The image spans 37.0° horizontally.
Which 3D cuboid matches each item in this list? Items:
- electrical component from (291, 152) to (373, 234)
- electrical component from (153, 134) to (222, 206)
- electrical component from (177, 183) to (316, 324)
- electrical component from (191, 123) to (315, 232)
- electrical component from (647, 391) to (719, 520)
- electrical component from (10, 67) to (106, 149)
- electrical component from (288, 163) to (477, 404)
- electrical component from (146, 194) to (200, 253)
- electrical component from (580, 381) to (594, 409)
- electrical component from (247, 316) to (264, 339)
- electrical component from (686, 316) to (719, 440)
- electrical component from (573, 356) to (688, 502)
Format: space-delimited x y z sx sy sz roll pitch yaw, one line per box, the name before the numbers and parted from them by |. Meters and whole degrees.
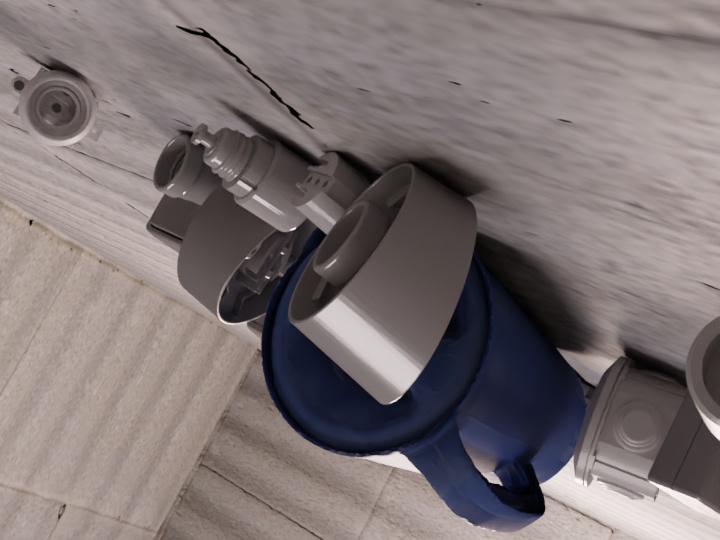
electrical component | -0.007 -0.033 0.547 0.046 0.040 0.040 38 168 -27
electrical component | -0.104 -0.060 0.696 0.046 0.040 0.040 26 174 -36
electrical component | -0.061 -0.013 0.655 0.064 0.099 0.099 32 173 20
electrical component | -0.055 -0.053 0.576 0.078 0.040 0.040 33 171 -27
electrical component | 0.204 0.100 0.563 0.047 0.065 0.077 33 170 -29
electrical component | -0.199 -0.106 0.708 0.066 0.048 0.055 32 179 -19
electrical component | 0.014 0.003 0.491 0.064 0.099 0.099 37 170 -15
electrical component | -0.093 -0.032 0.751 0.096 0.061 0.061 23 170 32
electrical component | 0.185 0.117 0.820 0.064 0.042 0.081 29 172 21
electrical component | -0.049 0.036 0.901 0.062 0.096 0.061 26 169 19
electrical component | 0.199 0.065 0.419 0.138 0.052 0.074 23 171 30
electrical component | 0.161 0.095 0.636 0.051 0.080 0.080 19 169 20
